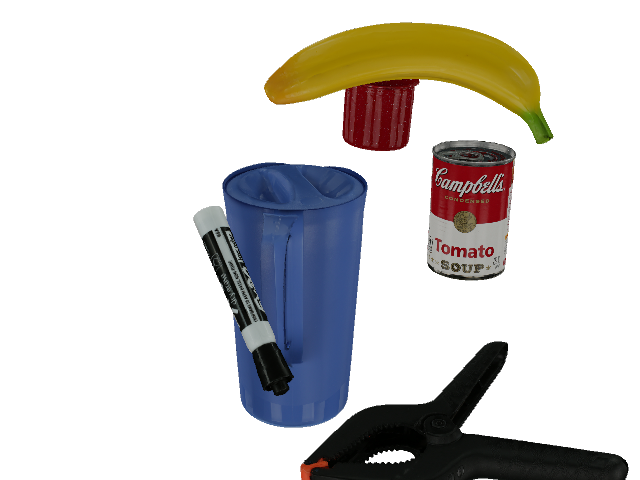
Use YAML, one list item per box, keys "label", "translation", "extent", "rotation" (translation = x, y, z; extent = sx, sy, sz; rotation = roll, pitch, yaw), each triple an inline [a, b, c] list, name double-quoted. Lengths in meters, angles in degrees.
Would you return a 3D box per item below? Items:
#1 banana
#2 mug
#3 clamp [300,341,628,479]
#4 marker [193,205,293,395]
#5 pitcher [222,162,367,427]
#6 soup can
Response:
- label: "banana"
  translation: [0.063, -0.112, 0.707]
  extent: [0.197, 0.069, 0.037]
  rotation: [7, -20, -7]
- label: "mug"
  translation: [0.076, -0.160, 1.296]
  extent: [0.093, 0.081, 0.117]
  rotation: [18, 26, 31]
- label: "clamp"
  translation: [0.083, 0.135, 0.747]
  extent: [0.209, 0.036, 0.165]
  rotation: [-9, 29, -12]
- label: "marker"
  translation: [-0.045, 0.035, 0.622]
  extent: [0.020, 0.121, 0.020]
  rotation: [-21, -22, -9]
- label: "pitcher"
  translation: [-0.027, 0.057, 1.014]
  extent: [0.149, 0.243, 0.145]
  rotation: [-16, 28, -34]
- label: "soup can"
  translation: [0.124, -0.026, 0.887]
  extent: [0.068, 0.102, 0.068]
  rotation: [1, 20, -1]
